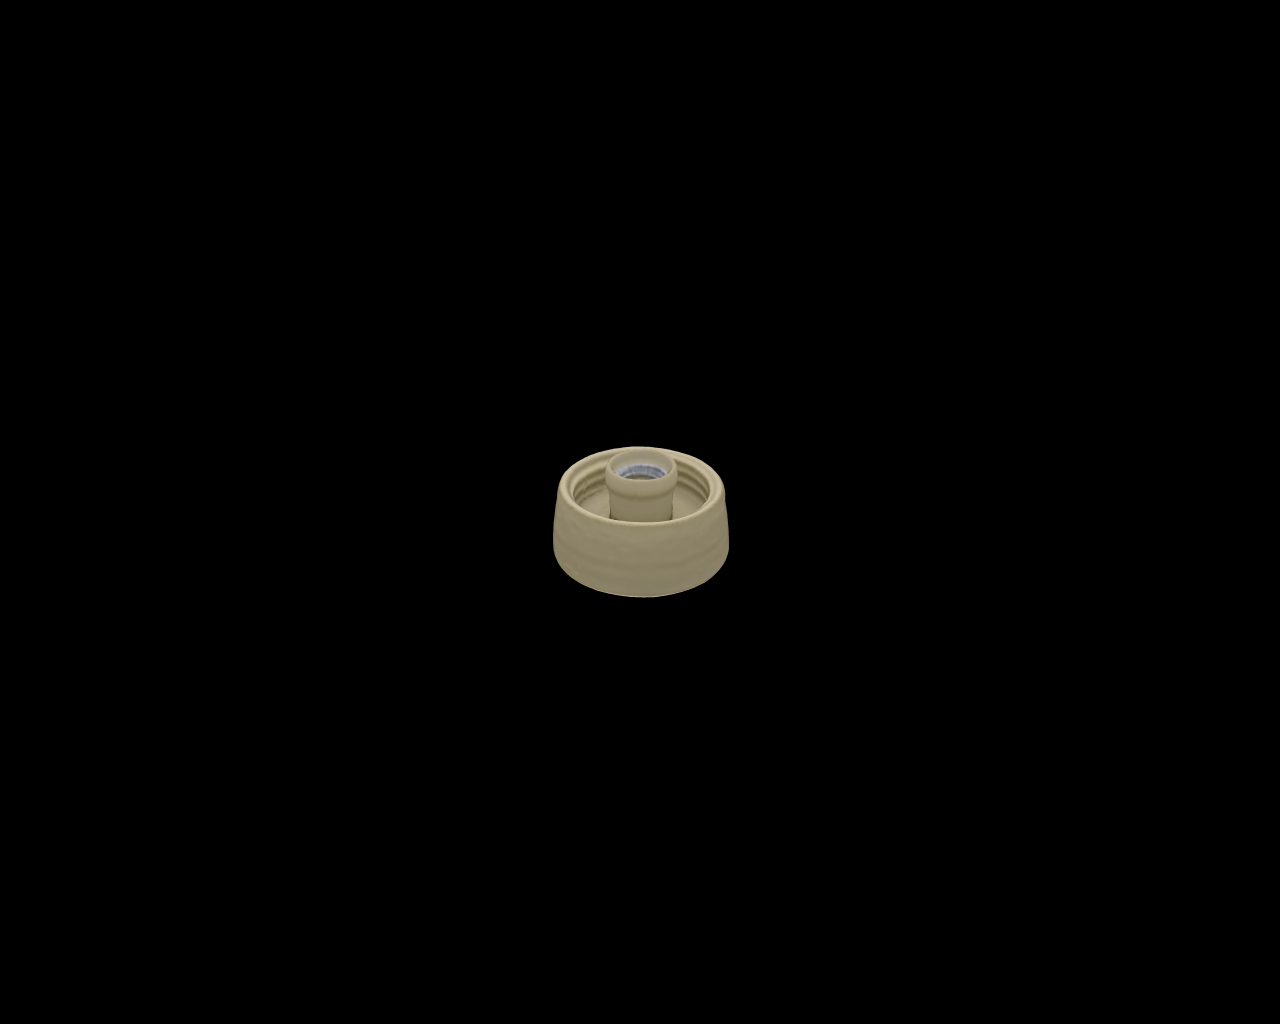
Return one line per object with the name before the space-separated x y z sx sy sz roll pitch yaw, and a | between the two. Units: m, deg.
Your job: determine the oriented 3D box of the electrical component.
electrical component | 0.001 -0.003 0.650 0.108 0.060 0.108 0 30 0
